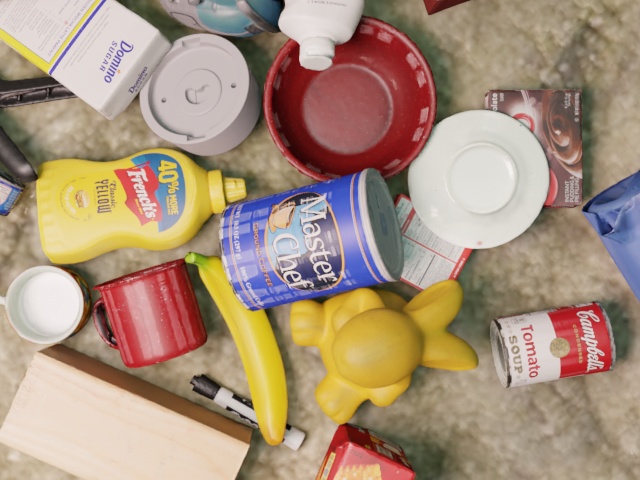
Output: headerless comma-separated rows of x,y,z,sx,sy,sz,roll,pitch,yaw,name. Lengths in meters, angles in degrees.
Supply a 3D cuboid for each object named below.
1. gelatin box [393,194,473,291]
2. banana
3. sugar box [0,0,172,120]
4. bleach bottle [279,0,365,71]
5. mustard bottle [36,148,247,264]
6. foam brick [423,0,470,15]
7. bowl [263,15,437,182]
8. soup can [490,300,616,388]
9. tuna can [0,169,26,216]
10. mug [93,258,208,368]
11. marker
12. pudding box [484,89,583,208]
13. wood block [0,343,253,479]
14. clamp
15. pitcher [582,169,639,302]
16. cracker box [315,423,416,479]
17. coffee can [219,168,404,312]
0.096,0.007,1.022,0.089,0.030,0.073,28,89,0,gelatin box
-0.071,0.093,0.999,0.037,0.069,0.198,-20,98,37,banana
-0.233,-0.196,0.991,0.176,0.048,0.093,37,89,13,sugar box
-0.009,-0.275,0.976,0.102,0.068,0.251,2,72,-2,bleach bottle
-0.164,-0.036,1.000,0.191,0.058,0.096,-7,70,-3,mustard bottle
0.134,-0.257,1.019,0.078,0.051,0.053,-20,89,-2,foam brick
0.027,-0.128,1.011,0.162,0.055,0.162,0,88,-2,bowl
0.217,0.099,1.004,0.102,0.068,0.068,-10,89,-1,soup can
-0.318,-0.056,0.985,0.086,0.086,0.034,31,89,-1,tuna can
-0.163,0.071,0.991,0.117,0.093,0.081,-15,94,28,mug
-0.070,0.163,1.018,0.121,0.020,0.020,31,88,0,marker
0.203,-0.087,1.023,0.090,0.039,0.113,0,88,-1,pudding box
-0.175,0.179,0.980,0.206,0.091,0.090,24,88,-1,wood block
-0.316,-0.118,0.996,0.171,0.039,0.120,10,56,2,clamp
0.364,0.036,0.988,0.149,0.145,0.243,-29,93,10,pitcher
0.005,0.276,0.945,0.072,0.164,0.213,26,87,1,cracker box
-0.006,0.001,0.962,0.140,0.102,0.103,-13,89,18,coffee can
